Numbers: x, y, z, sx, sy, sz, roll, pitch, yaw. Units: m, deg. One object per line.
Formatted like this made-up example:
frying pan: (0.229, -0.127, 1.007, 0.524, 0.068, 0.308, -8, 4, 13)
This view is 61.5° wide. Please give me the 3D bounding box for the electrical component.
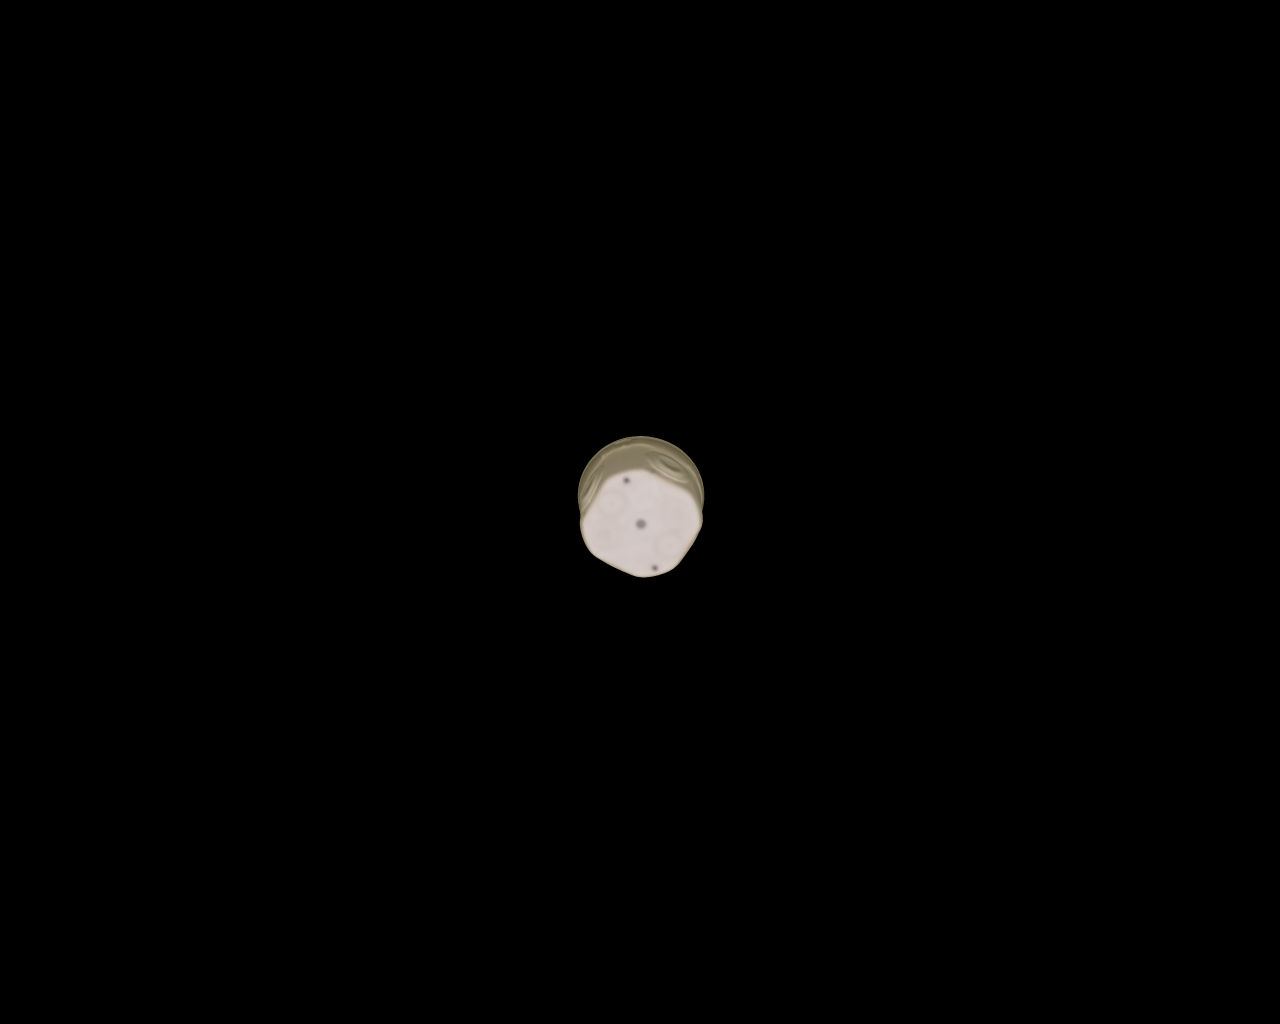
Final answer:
electrical component: (0.001, -0.003, 0.650, 0.080, 0.080, 0.051, 0, 23, 0)
